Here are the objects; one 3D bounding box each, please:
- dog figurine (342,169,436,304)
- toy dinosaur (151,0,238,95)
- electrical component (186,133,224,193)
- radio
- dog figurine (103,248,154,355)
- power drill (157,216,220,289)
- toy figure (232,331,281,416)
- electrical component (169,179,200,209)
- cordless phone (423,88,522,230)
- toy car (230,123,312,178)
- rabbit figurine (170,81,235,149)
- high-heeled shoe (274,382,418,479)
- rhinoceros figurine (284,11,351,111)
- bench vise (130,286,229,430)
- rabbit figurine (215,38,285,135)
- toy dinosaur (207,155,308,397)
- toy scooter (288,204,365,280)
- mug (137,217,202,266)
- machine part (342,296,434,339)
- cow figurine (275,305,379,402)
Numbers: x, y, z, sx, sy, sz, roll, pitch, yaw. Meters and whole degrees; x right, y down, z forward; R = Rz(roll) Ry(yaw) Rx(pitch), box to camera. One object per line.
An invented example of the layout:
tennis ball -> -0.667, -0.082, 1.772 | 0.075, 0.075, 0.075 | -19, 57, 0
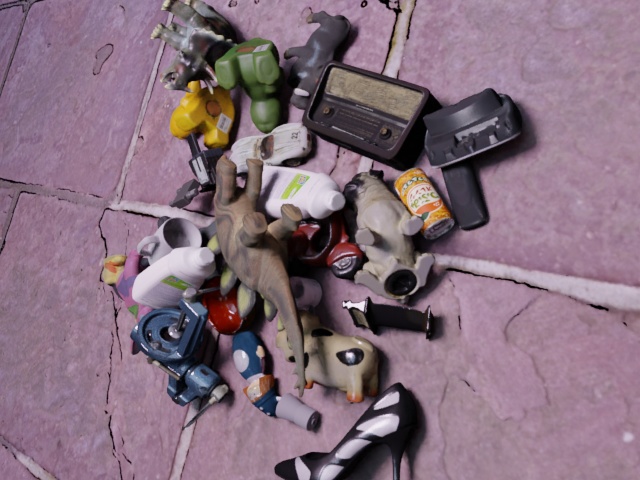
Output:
dog figurine -> 0.101, -0.009, 0.868 | 0.191, 0.121, 0.172 | -103, 10, -62
toy dinosaur -> -0.241, -0.434, 1.163 | 0.131, 0.192, 0.405 | -50, 14, 27
electrical component -> -0.237, -0.163, 1.117 | 0.075, 0.048, 0.119 | -22, 88, 48
radio -> 0.083, -0.216, 0.932 | 0.230, 0.073, 0.131 | 30, 94, 37
dog figurine -> -0.378, 0.132, 1.134 | 0.192, 0.108, 0.219 | -15, 73, 33
power drill -> -0.237, -0.023, 1.096 | 0.207, 0.086, 0.232 | -41, 58, 14
toy figure -> -0.115, 0.240, 0.955 | 0.154, 0.058, 0.064 | 66, 153, 26
electrical component -> -0.274, -0.097, 1.106 | 0.094, 0.021, 0.063 | -18, 41, 42
cordless phone -> 0.241, -0.117, 0.807 | 0.147, 0.088, 0.184 | -20, 78, 28
toy car -> -0.104, -0.174, 1.059 | 0.202, 0.056, 0.073 | -10, 72, 32
rabbit figurine -> -0.272, -0.277, 1.171 | 0.173, 0.122, 0.162 | -9, 68, 48
high-heeled shoe -> 0.031, 0.297, 0.825 | 0.249, 0.086, 0.145 | -11, 68, 27
rhinoceros figurine -> -0.005, -0.341, 1.034 | 0.112, 0.073, 0.190 | 28, 92, 26
bench vise -> -0.244, 0.188, 0.970 | 0.224, 0.129, 0.240 | 43, 127, 22
rabbit figurine -> -0.123, -0.296, 1.057 | 0.121, 0.170, 0.159 | -9, 36, 5
toy dinosaur -> -0.104, 0.021, 0.886 | 0.472, 0.105, 0.198 | 62, 143, 38
toy scooter -> -0.002, -0.003, 0.932 | 0.184, 0.075, 0.135 | 1, 77, 32
mug -> -0.297, 0.018, 1.030 | 0.107, 0.109, 0.081 | -39, 69, 41
machine part -> 0.107, 0.120, 0.829 | 0.139, 0.084, 0.039 | 3, 51, 26
cow figurine -> 0.005, 0.177, 0.871 | 0.195, 0.085, 0.127 | 6, 87, 38
